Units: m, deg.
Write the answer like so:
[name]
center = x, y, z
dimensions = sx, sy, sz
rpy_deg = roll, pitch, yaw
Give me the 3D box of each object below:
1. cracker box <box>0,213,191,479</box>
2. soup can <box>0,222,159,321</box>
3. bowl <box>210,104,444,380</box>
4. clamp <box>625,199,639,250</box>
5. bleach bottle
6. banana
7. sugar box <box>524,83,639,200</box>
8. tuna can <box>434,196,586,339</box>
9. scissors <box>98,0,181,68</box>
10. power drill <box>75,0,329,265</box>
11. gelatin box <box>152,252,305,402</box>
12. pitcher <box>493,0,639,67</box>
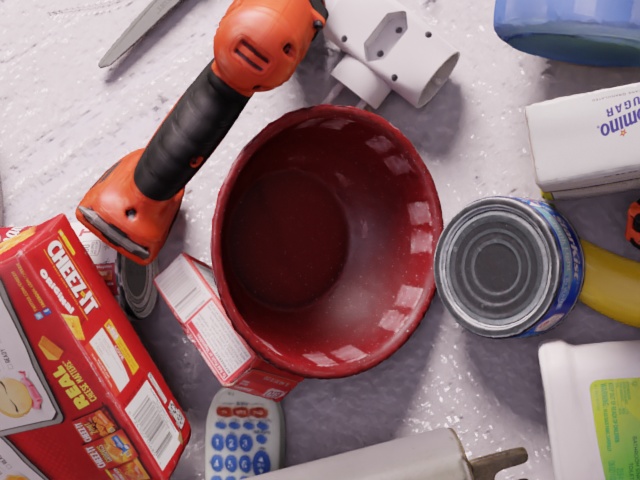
[cracker box]
center = -0.210, 0.101, 0.661
dimensions = 0.214, 0.072, 0.164
rpy_deg = -23, 106, 20
[soup can]
center = -0.164, 0.022, 0.696
dimensions = 0.102, 0.068, 0.068
rpy_deg = -4, 86, 12
[bowl]
center = -0.004, 0.001, 0.643
dimensions = 0.161, 0.055, 0.162
rpy_deg = -1, 92, -32
[clamp]
center = 0.275, 0.009, 0.577
dimensions = 0.210, 0.036, 0.164
rpy_deg = 1, 53, 12
[bleach bottle]
center = 0.255, 0.093, 0.600
dimensions = 0.251, 0.068, 0.102
rpy_deg = -8, 93, 10
[banana]
center = 0.223, 0.022, 0.624
dimensions = 0.198, 0.037, 0.069
rpy_deg = 8, 89, 13
[sugar box]
center = 0.160, -0.051, 0.570
dimensions = 0.093, 0.176, 0.048
rpy_deg = -10, 85, 12
[tuna can]
center = 0.111, 0.016, 0.634
dimensions = 0.086, 0.033, 0.086
rpy_deg = -1, 88, 38
[scissors]
center = -0.060, -0.178, 0.709
dimensions = 0.096, 0.016, 0.202
rpy_deg = 33, 95, 12
[power drill]
center = -0.066, -0.086, 0.648
dimensions = 0.057, 0.184, 0.188
rpy_deg = 36, 114, -8
[gelatin box]
center = -0.055, 0.055, 0.656
dimensions = 0.030, 0.073, 0.089
rpy_deg = -42, 64, 7
[pitcher]
center = 0.162, -0.228, 0.614
dimensions = 0.145, 0.149, 0.243
rpy_deg = 9, 92, -3
